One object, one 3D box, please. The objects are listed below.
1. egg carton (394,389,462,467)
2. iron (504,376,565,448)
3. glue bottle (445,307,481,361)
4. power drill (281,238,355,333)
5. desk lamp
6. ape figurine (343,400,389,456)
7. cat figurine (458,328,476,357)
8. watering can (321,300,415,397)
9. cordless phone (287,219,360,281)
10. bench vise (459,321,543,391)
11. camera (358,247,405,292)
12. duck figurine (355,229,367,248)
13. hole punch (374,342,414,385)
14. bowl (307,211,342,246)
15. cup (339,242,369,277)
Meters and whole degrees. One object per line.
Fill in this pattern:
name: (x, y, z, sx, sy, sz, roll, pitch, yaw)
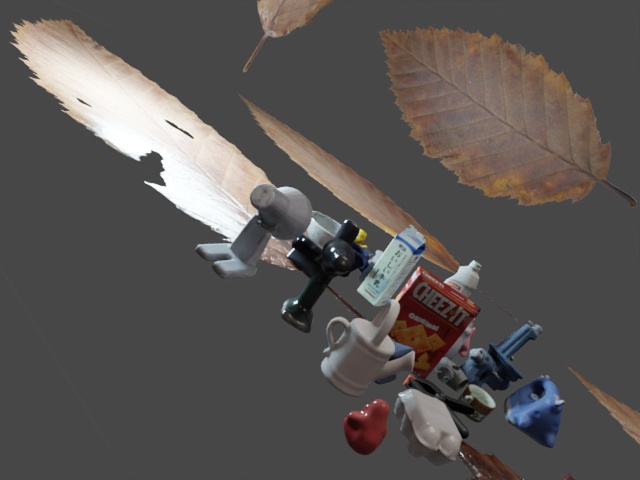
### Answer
egg carton: (0.202, 0.351, 1.081, 0.107, 0.069, 0.150, 28, 17, -21)
iron: (0.558, 0.413, 1.470, 0.118, 0.141, 0.258, 35, 16, 3)
glue bottle: (0.371, 0.247, 1.523, 0.037, 0.173, 0.078, 32, 16, -9)
power drill: (0.004, 0.087, 1.202, 0.076, 0.208, 0.229, 32, 16, -6)
desk lamp: (-0.130, -0.027, 1.256, 0.117, 0.213, 0.204, 40, 17, 20)
ape figurine: (0.084, 0.303, 0.949, 0.078, 0.092, 0.076, 33, 16, -4)
cat figurine: (0.399, 0.265, 1.625, 0.128, 0.117, 0.067, 17, 23, -45)
watering can: (0.100, 0.199, 1.096, 0.173, 0.194, 0.100, 27, 17, -22)
cordless phone: (0.014, 0.005, 1.494, 0.147, 0.185, 0.094, 38, 16, 13)
bench vise: (0.483, 0.304, 1.492, 0.121, 0.219, 0.208, 44, 19, 31)
camera: (0.175, 0.079, 1.750, 0.144, 0.100, 0.136, 19, 22, -41)
duck figurine: (0.121, 0.006, 1.879, 0.105, 0.086, 0.077, 24, 19, -31)
hole punch: (0.131, 0.241, 1.220, 0.101, 0.091, 0.109, 42, 18, 26)
bowl: (0.020, -0.012, 1.755, 0.168, 0.074, 0.167, 31, 16, -10)
cup: (0.086, 0.066, 1.623, 0.092, 0.095, 0.117, 19, 22, -43)
